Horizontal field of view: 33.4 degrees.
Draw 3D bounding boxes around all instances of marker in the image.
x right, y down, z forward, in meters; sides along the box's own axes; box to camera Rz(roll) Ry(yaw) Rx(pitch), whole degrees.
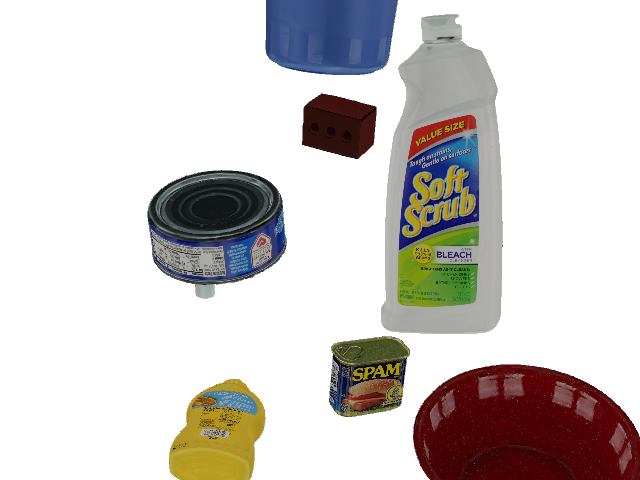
[{"bbox_3d":[-0.112,-0.002,1.032,0.020,0.121,0.020,2,23,-1],"label":"marker"}]

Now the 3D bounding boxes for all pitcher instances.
[{"bbox_3d":[0.020,-0.263,0.882,0.145,0.243,0.149,8,19,9],"label":"pitcher"}]

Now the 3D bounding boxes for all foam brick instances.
[{"bbox_3d":[0.023,-0.139,1.291,0.078,0.053,0.051,16,32,21],"label":"foam brick"}]

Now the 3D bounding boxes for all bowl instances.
[{"bbox_3d":[0.147,0.162,0.772,0.162,0.055,0.162,-1,35,0],"label":"bowl"}]

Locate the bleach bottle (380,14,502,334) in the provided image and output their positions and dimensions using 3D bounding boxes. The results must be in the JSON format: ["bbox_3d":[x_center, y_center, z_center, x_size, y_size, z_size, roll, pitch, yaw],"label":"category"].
[{"bbox_3d":[0.094,-0.053,0.858,0.103,0.251,0.068,0,16,16],"label":"bleach bottle"}]

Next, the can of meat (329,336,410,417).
[{"bbox_3d":[0.063,0.180,1.407,0.102,0.084,0.057,-5,25,-21],"label":"can of meat"}]

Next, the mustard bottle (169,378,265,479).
[{"bbox_3d":[-0.117,0.223,1.295,0.096,0.058,0.191,4,23,5],"label":"mustard bottle"}]

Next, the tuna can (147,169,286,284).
[{"bbox_3d":[-0.065,-0.010,0.669,0.086,0.034,0.086,-2,33,1],"label":"tuna can"}]
